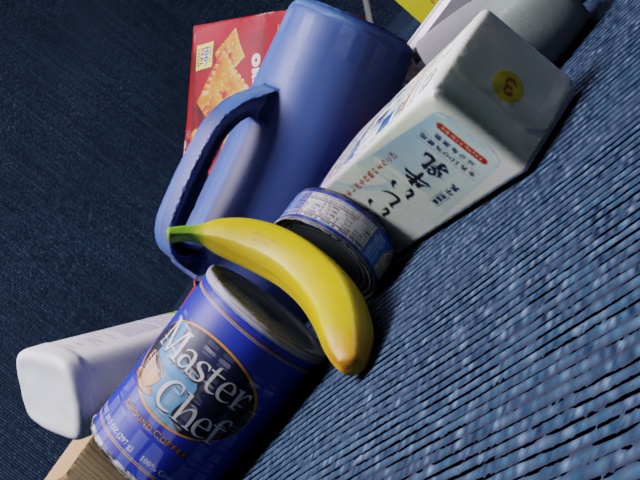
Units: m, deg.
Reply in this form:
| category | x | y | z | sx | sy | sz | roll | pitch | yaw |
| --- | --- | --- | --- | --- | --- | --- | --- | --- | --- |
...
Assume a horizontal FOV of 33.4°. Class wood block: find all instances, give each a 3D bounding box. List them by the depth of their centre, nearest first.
| category | x | y | z | sx | sy | sz | roll | pitch | yaw |
| --- | --- | --- | --- | --- | --- | --- | --- | --- | --- |
| wood block | -0.184 | 0.210 | 0.965 | 0.090 | 0.090 | 0.206 | -55 | 8 | -27 |

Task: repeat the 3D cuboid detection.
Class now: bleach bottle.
| category | x | y | z | sx | sy | sz | roll | pitch | yaw |
| --- | --- | --- | --- | --- | --- | --- | --- | --- | --- |
| bleach bottle | -0.113 | 0.088 | 0.878 | 0.250 | 0.068 | 0.103 | -16 | 13 | -38 |

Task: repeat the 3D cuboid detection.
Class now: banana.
| category | x | y | z | sx | sy | sz | roll | pitch | yaw |
| --- | --- | --- | --- | --- | --- | --- | --- | --- | --- |
| banana | -0.019 | 0.028 | 0.696 | 0.069 | 0.198 | 0.037 | -31 | -49 | -28 |

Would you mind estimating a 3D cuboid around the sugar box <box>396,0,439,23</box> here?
| category | x | y | z | sx | sy | sz | roll | pitch | yaw |
| --- | --- | --- | --- | --- | --- | --- | --- | --- | --- |
| sugar box | 0.112 | -0.247 | 0.987 | 0.093 | 0.176 | 0.048 | -49 | 6 | 17 |

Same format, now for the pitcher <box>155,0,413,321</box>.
| category | x | y | z | sx | sy | sz | roll | pitch | yaw |
| --- | --- | --- | --- | --- | --- | --- | --- | --- | --- |
| pitcher | -0.025 | -0.067 | 0.861 | 0.149 | 0.145 | 0.243 | -68 | 1 | -82 |

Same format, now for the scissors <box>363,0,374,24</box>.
| category | x | y | z | sx | sy | sz | roll | pitch | yaw |
| --- | --- | --- | --- | --- | --- | --- | --- | --- | --- |
| scissors | 0.056 | -0.151 | 0.950 | 0.016 | 0.202 | 0.096 | -9 | -2 | -3 |

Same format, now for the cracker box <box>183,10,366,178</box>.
| category | x | y | z | sx | sy | sz | roll | pitch | yaw |
| --- | --- | --- | --- | --- | --- | --- | --- | --- | --- |
| cracker box | -0.053 | -0.140 | 1.074 | 0.214 | 0.071 | 0.164 | 6 | 92 | 52 |

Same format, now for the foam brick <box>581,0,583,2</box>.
| category | x | y | z | sx | sy | sz | roll | pitch | yaw |
| --- | --- | --- | --- | --- | --- | --- | --- | --- | --- |
| foam brick | 0.197 | -0.224 | 0.828 | 0.078 | 0.053 | 0.051 | -53 | 6 | -16 |

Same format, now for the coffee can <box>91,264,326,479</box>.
| category | x | y | z | sx | sy | sz | roll | pitch | yaw |
| --- | --- | --- | --- | --- | --- | --- | --- | --- | --- |
| coffee can | -0.078 | 0.103 | 0.749 | 0.140 | 0.103 | 0.103 | -52 | 6 | 6 |

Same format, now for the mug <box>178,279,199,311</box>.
| category | x | y | z | sx | sy | sz | roll | pitch | yaw |
| --- | --- | --- | --- | --- | --- | --- | --- | --- | --- |
| mug | -0.103 | 0.096 | 1.094 | 0.082 | 0.093 | 0.117 | -55 | 41 | 26 |

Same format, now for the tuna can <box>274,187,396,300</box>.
| category | x | y | z | sx | sy | sz | roll | pitch | yaw |
| --- | --- | --- | --- | --- | --- | --- | --- | --- | --- |
| tuna can | 0.010 | 0.003 | 0.752 | 0.033 | 0.086 | 0.086 | -53 | 6 | -25 |
